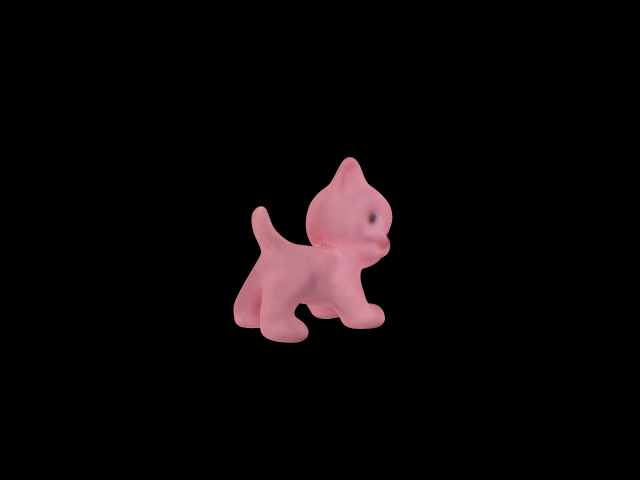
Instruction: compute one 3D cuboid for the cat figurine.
[{"bbox_3d":[0.004,0.001,0.400,0.128,0.118,0.067,-4,6,-39],"label":"cat figurine"}]
